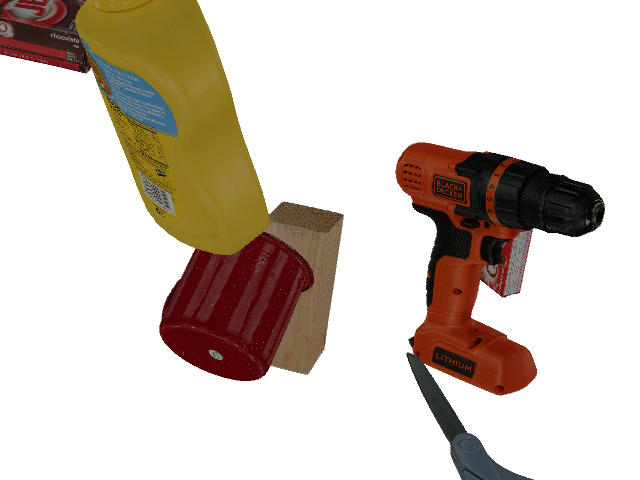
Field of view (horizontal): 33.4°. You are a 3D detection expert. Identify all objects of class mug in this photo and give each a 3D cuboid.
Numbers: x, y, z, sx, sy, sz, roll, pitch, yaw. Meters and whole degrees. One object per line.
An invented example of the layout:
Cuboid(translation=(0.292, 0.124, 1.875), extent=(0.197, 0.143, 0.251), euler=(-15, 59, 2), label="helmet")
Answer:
Cuboid(translation=(-0.071, 0.046, 0.756), extent=(0.117, 0.081, 0.093), euler=(-3, -36, 40), label="mug")

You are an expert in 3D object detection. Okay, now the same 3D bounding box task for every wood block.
Cuboid(translation=(-0.034, 0.063, 1.451), extent=(0.090, 0.206, 0.090), euler=(12, 21, 11), label="wood block")

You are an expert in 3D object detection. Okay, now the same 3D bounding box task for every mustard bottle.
Cuboid(translation=(-0.085, -0.082, 0.573), extent=(0.058, 0.191, 0.096), euler=(-37, 50, -20), label="mustard bottle")

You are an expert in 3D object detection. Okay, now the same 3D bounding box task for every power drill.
Cuboid(translation=(0.137, 0.023, 0.844), extent=(0.057, 0.188, 0.185), euler=(-17, 26, -39), label="power drill")

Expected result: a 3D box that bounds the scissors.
Cuboid(translation=(0.108, 0.131, 0.635), extent=(0.096, 0.016, 0.201), euler=(2, 32, -3), label="scissors")

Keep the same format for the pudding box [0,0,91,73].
Cuboid(translation=(-0.202, -0.177, 0.818), extent=(0.090, 0.039, 0.113), euler=(13, 37, 2), label="pudding box")

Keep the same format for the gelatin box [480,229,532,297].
Cuboid(translation=(0.203, 0.009, 1.224), extent=(0.030, 0.089, 0.073), euler=(-11, 32, -27), label="gelatin box")
